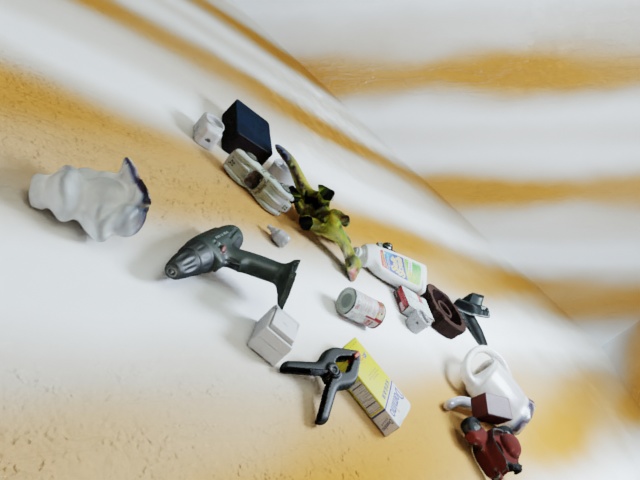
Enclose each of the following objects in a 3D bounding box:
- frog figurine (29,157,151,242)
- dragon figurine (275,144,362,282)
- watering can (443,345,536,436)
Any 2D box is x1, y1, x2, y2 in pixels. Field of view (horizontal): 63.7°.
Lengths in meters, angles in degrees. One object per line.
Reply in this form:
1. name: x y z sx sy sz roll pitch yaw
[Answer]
1. frog figurine: -0.355 -0.057 0.799 0.160 0.120 0.139 -17 67 -25
2. dragon figurine: 0.004 -0.071 1.419 0.417 0.122 0.239 62 3 26
3. watering can: 0.437 0.409 1.329 0.226 0.102 0.352 50 37 9
